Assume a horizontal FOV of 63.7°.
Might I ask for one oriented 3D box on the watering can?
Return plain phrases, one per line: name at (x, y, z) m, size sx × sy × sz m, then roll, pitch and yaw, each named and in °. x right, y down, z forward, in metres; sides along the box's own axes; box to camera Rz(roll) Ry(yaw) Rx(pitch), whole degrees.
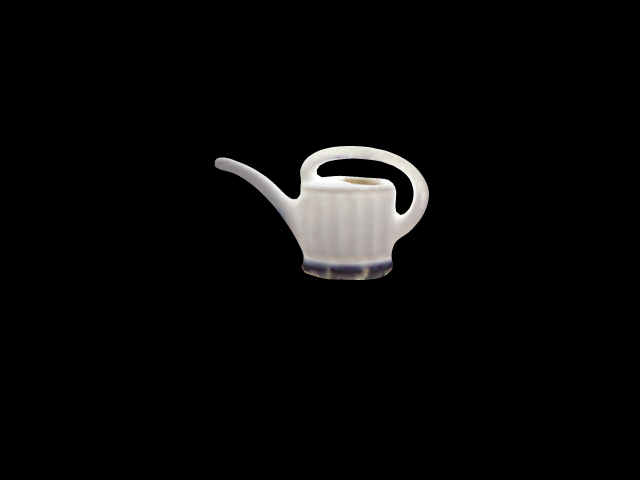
watering can at (0.003, -0.043, 0.850) m, size 0.347 × 0.222 × 0.105 m, roll 1°, pitch 12°, yaw 4°
